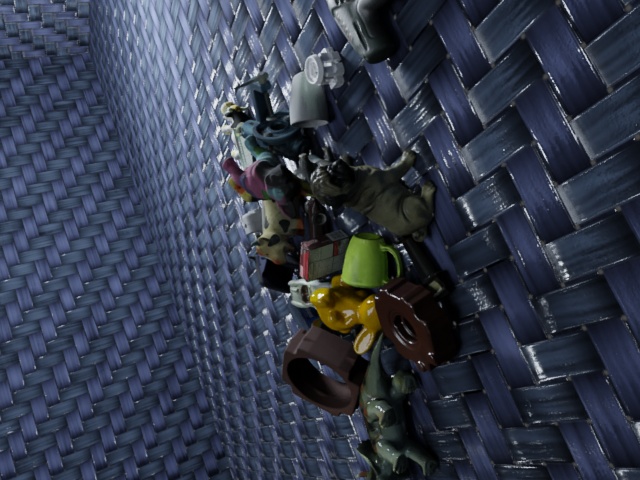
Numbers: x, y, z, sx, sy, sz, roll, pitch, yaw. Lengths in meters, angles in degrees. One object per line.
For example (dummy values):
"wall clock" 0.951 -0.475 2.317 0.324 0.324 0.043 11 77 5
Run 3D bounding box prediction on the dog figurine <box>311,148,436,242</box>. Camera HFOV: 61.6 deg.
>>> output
"dog figurine" 0.087 -0.060 0.921 0.172 0.190 0.121 62 150 19

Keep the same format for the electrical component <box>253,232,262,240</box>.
"electrical component" -0.171 -0.041 1.565 0.078 0.045 0.102 40 138 49

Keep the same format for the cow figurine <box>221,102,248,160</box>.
"cow figurine" -0.224 -0.316 1.493 0.098 0.068 0.167 -24 86 57

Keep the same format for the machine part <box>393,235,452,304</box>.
"machine part" 0.185 0.049 0.966 0.139 0.039 0.084 60 158 22

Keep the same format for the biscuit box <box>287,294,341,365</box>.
"biscuit box" -0.014 0.221 1.397 0.203 0.059 0.062 56 148 30

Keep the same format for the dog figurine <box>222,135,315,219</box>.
"dog figurine" -0.104 -0.118 1.185 0.219 0.108 0.191 38 162 25

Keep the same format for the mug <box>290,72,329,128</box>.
"mug" -0.029 -0.296 1.142 0.110 0.081 0.107 -177 84 -65

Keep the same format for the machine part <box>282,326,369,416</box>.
"machine part" 0.015 0.311 1.276 0.202 0.087 0.200 22 135 15

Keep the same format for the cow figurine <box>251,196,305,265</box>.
"cow figurine" -0.100 -0.035 1.288 0.085 0.127 0.195 80 -175 -68

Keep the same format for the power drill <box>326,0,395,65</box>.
"power drill" 0.074 -0.424 0.873 0.207 0.086 0.232 -37 73 57

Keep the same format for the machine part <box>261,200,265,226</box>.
"machine part" -0.114 -0.088 1.402 0.079 0.079 0.242 38 136 49

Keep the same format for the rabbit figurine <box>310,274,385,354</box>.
"rabbit figurine" 0.082 0.157 1.136 0.173 0.122 0.162 -6 102 44

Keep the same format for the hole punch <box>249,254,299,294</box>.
"hole punch" -0.105 0.065 1.419 0.092 0.142 0.116 -53 40 27

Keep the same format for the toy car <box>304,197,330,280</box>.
"toy car" -0.003 -0.004 1.265 0.089 0.053 0.201 -115 22 -65

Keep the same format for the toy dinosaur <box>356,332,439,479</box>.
"toy dinosaur" 0.137 0.379 1.155 0.192 0.131 0.404 -3 95 62

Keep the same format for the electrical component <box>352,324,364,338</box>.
"electrical component" 0.079 0.183 1.246 0.063 0.021 0.094 -37 71 60

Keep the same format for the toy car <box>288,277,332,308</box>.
"toy car" -0.014 0.132 1.315 0.202 0.056 0.073 -1 100 58

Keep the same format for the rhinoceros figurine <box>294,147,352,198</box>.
"rhinoceros figurine" 0.004 -0.141 1.170 0.191 0.073 0.112 24 135 54

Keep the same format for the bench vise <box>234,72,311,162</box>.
"bench vise" -0.123 -0.283 1.247 0.224 0.129 0.240 38 154 38

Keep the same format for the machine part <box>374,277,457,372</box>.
"machine part" 0.171 0.155 0.989 0.179 0.056 0.179 47 154 31
